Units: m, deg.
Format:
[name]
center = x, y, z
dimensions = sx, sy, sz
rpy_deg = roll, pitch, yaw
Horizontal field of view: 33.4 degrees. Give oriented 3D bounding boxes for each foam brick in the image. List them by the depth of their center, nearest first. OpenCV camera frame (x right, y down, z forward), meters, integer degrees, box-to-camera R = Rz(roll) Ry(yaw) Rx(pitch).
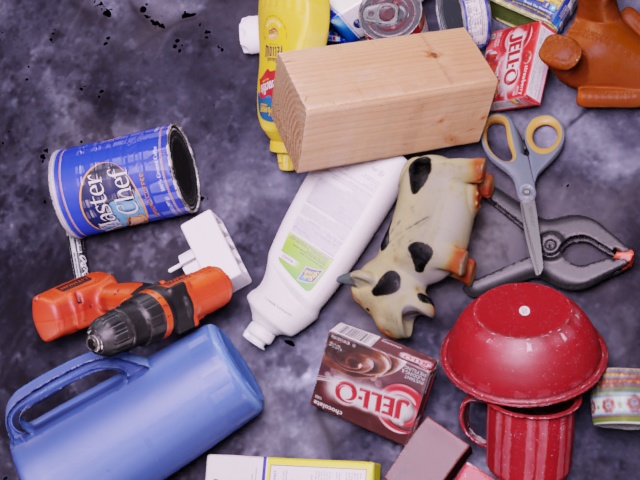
[foam brick]
center = 0.108, 0.222, 1.061
dimensions = 0.053, 0.051, 0.078
rpy_deg = 35, 85, 19

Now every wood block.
[wood block]
center = 0.063, -0.145, 1.091
dimensions = 0.205, 0.090, 0.091
rpy_deg = -11, 53, -17

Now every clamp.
[clamp]
center = 0.230, 0.019, 1.096
dimensions = 0.172, 0.039, 0.120
rpy_deg = 16, 85, 23

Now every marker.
[marker]
center = -0.271, 0.037, 1.213
dimensions = 0.020, 0.020, 0.121
rpy_deg = -16, 72, 8

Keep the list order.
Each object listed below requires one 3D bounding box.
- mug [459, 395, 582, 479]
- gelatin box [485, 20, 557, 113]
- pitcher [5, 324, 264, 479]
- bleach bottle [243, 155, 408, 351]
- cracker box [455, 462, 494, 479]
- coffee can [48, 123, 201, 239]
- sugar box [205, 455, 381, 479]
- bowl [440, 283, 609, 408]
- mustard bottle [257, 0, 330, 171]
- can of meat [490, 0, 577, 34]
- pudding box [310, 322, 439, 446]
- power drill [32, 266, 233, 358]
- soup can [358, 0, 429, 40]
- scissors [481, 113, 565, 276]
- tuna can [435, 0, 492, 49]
[mug]
center = 0.190, 0.181, 1.025
dimensions = 0.117, 0.093, 0.081
rpy_deg = 7, 112, 23
[gelatin box]
center = 0.208, -0.185, 1.140
dimensions = 0.073, 0.030, 0.089
rpy_deg = -1, 71, 52
[pitcher]
center = -0.189, 0.183, 1.093
dimensions = 0.243, 0.149, 0.145
rpy_deg = -32, 71, -1
[bleach bottle]
center = -0.008, 0.001, 1.142
dimensions = 0.103, 0.068, 0.251
rpy_deg = 33, 86, 18
[cracker box]
center = 0.186, 0.338, 1.002
dimensions = 0.214, 0.072, 0.164
rpy_deg = 32, 83, 19
[coffee can]
center = -0.215, -0.065, 1.184
dimensions = 0.140, 0.102, 0.103
rpy_deg = -12, 73, 9
[sugar box]
center = -0.030, 0.268, 1.083
dimensions = 0.176, 0.048, 0.093
rpy_deg = 0, 75, 16
[bowl]
center = 0.195, 0.089, 1.026
dimensions = 0.162, 0.055, 0.162
rpy_deg = -6, 32, 3
[mustard bottle]
center = -0.032, -0.172, 1.173
dimensions = 0.096, 0.058, 0.192
rpy_deg = 16, 108, 49
[can of meat]
center = 0.235, -0.275, 1.164
dimensions = 0.102, 0.057, 0.084
rpy_deg = 29, 85, 19
[pudding box]
center = 0.054, 0.145, 1.081
dimensions = 0.114, 0.039, 0.090
rpy_deg = 22, 112, 19
[power drill]
center = -0.209, 0.074, 1.096
dimensions = 0.188, 0.184, 0.057
rpy_deg = -1, 104, 39
[soup can]
center = 0.083, -0.225, 1.160
dimensions = 0.068, 0.102, 0.068
rpy_deg = -3, 74, 12
[scissors]
center = 0.229, -0.059, 1.103
dimensions = 0.096, 0.016, 0.202
rpy_deg = -19, 57, -1
[tuna can]
center = 0.155, -0.247, 1.157
dimensions = 0.033, 0.086, 0.086
rpy_deg = -14, 72, -9
